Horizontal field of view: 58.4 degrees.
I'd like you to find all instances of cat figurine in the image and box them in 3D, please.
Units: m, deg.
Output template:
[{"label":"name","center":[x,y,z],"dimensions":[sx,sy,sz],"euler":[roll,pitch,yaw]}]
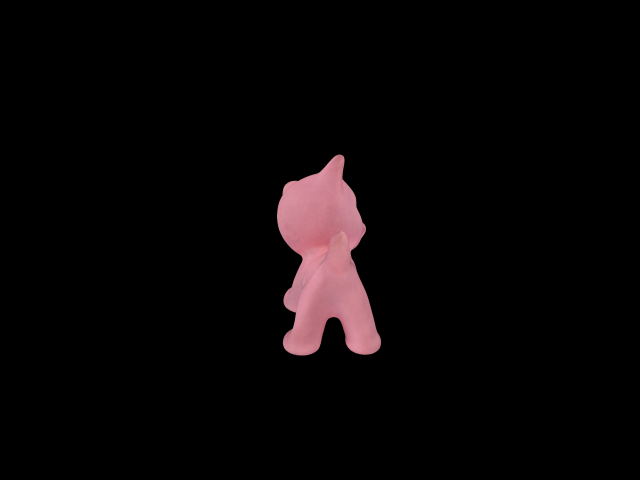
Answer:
[{"label":"cat figurine","center":[0.004,0.001,0.400],"dimensions":[0.067,0.118,0.127],"euler":[-2,19,-7]}]
